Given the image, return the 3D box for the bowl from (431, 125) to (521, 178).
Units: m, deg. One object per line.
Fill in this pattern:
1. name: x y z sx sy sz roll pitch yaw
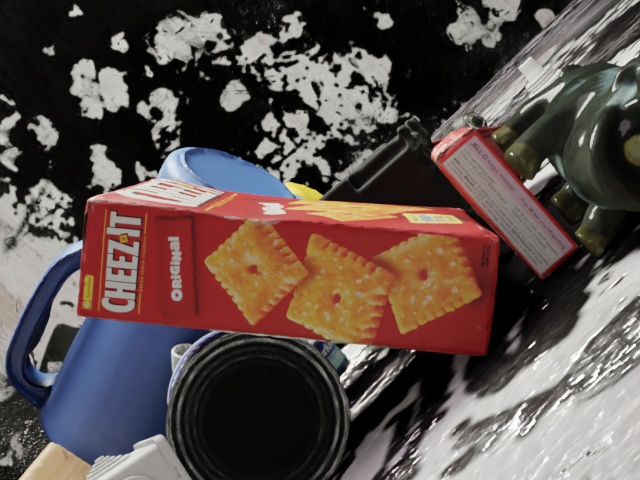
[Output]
1. bowl: 0.092 -0.028 0.822 0.162 0.055 0.162 -19 -13 -5

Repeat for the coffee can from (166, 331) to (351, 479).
1. coffee can: -0.043 0.104 0.654 0.102 0.103 0.140 -44 2 -8

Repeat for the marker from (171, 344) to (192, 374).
1. marker: -0.095 0.129 0.759 0.020 0.020 0.121 -47 -34 -55

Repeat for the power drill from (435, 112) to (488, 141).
1. power drill: 0.090 -0.032 1.080 0.187 0.057 0.185 -43 -12 -30

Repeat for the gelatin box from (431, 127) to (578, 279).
1. gelatin box: 0.101 -0.023 0.601 0.030 0.089 0.073 -43 2 8

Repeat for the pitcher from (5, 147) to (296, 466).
1. pitcher: -0.118 0.053 0.798 0.148 0.145 0.243 -1 -56 -51

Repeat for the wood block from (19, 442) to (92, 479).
1. wood block: -0.212 0.251 0.719 0.205 0.091 0.090 -54 -5 -47

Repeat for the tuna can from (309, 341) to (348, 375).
1. tuna can: -0.018 0.115 0.874 0.086 0.034 0.086 -44 2 2

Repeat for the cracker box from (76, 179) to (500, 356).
1. cracker box: -0.014 0.010 0.619 0.164 0.213 0.072 -66 -18 -84

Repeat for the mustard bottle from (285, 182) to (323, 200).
1. mustard bottle: -0.006 0.001 0.880 0.058 0.096 0.191 -45 5 6
